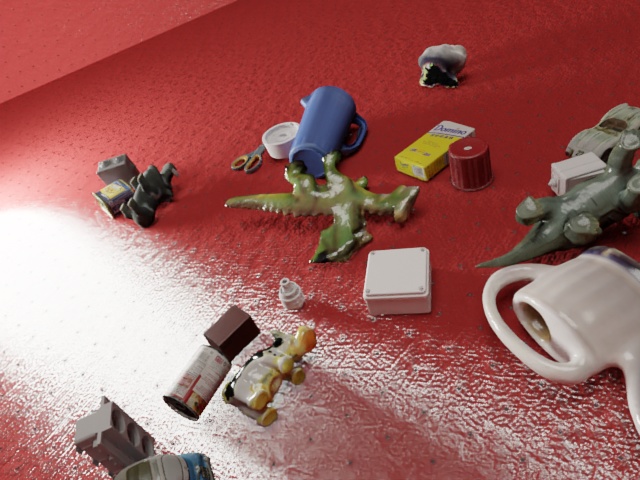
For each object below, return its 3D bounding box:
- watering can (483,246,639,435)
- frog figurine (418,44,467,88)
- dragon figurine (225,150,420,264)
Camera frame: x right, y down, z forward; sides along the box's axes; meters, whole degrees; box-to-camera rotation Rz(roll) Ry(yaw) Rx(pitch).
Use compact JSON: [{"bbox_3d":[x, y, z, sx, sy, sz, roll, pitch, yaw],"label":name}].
[{"bbox_3d":[0.383,0.127,0.694,0.225,0.102,0.354,-28,39,-10],"label":"watering can"},{"bbox_3d":[0.349,-0.510,1.441,0.137,0.121,0.162,-6,49,47],"label":"frog figurine"},{"bbox_3d":[0.003,-0.054,1.072,0.410,0.119,0.249,-17,47,5],"label":"dragon figurine"}]
